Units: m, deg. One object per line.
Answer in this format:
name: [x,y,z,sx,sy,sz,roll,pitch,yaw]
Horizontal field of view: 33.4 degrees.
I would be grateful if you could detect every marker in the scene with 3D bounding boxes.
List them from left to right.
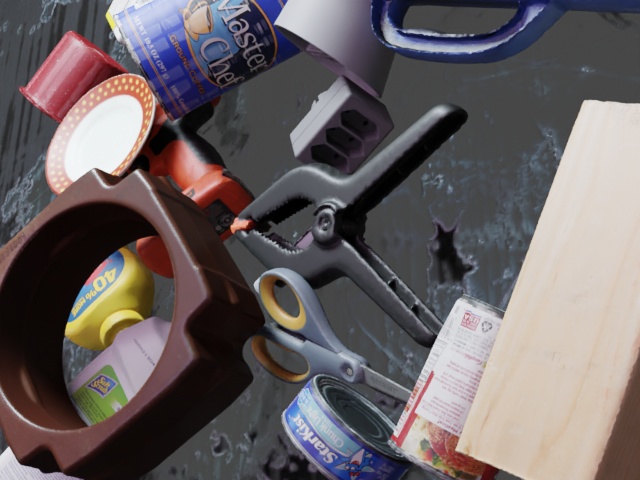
marker: [-0.005,0.001,0.826,0.121,0.020,0.020,-45,44,20]

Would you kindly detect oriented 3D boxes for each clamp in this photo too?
clamp: [0.018,0.000,0.768,0.210,0.036,0.164,-9,76,41]

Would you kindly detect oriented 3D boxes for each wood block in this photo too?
wood block: [0.165,0.039,0.577,0.090,0.090,0.206,14,81,49]

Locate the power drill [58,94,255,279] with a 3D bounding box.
power drill: [-0.148,-0.054,0.952,0.184,0.057,0.188,-39,47,8]

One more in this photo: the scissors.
scissors: [0.016,0.070,0.741,0.202,0.016,0.096,3,107,48]

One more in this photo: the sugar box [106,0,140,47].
sugar box: [-0.168,-0.239,1.062,0.093,0.048,0.176,-58,24,9]

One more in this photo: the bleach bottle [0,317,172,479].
bleach bottle: [-0.174,0.158,0.877,0.251,0.068,0.102,-45,78,10]

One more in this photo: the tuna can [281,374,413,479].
tuna can: [0.019,0.126,0.685,0.034,0.086,0.086,-52,42,10]

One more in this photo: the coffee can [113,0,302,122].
coffee can: [-0.089,-0.178,0.905,0.140,0.102,0.103,-28,46,0]

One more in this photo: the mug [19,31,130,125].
mug: [-0.252,-0.164,1.126,0.081,0.093,0.117,-52,6,4]

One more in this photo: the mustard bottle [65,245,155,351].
mustard bottle: [-0.201,0.045,0.973,0.096,0.058,0.192,-43,44,1]

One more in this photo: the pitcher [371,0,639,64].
pitcher: [0.138,-0.204,0.711,0.144,0.149,0.243,-33,34,-30]

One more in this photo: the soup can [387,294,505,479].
soup can: [0.093,0.092,0.640,0.069,0.068,0.102,24,87,49]
